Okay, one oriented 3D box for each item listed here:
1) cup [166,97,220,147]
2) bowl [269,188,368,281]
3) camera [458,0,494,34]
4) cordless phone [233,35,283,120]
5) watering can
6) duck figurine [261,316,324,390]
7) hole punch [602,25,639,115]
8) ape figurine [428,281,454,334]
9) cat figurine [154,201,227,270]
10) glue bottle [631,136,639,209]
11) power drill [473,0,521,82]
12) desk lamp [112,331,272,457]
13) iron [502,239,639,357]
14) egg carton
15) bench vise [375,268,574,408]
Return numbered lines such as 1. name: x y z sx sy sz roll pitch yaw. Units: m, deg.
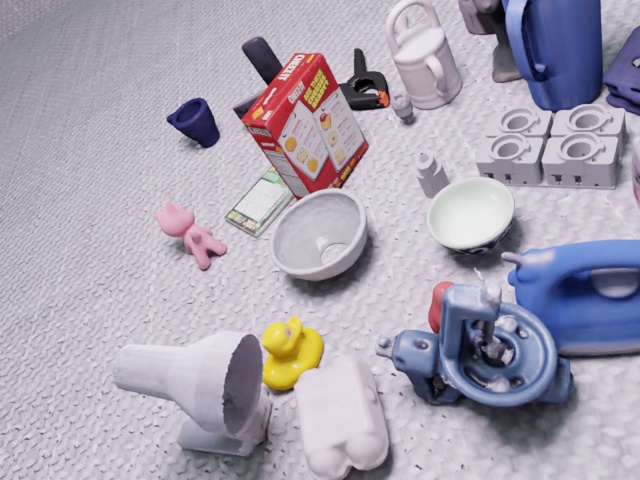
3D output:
1. cup: -0.280 -0.254 1.285 0.117 0.095 0.092 -3 52 30
2. bowl: 0.008 0.003 0.902 0.167 0.075 0.167 -17 47 19
3. camera: 0.352 -0.469 1.074 0.136 0.101 0.143 28 71 43
4. cordless phone: -0.132 -0.329 1.193 0.147 0.186 0.094 -27 44 10
5. watering can: 0.170 -0.337 1.006 0.101 0.195 0.172 -45 44 -9
6. duck figurine: -0.052 0.153 0.803 0.105 0.086 0.077 -47 45 -12
7. hole punch: 0.470 -0.239 0.812 0.101 0.091 0.108 -42 44 -6
8. ape figurine: 0.168 0.086 0.720 0.075 0.092 0.078 1 55 32
9. cat figurine: -0.246 -0.021 1.049 0.067 0.118 0.127 -46 44 -10
10. glue bottle: 0.392 -0.090 0.673 0.037 0.174 0.078 -21 46 15
11. power drill: 0.300 -0.373 0.946 0.075 0.209 0.229 -9 50 26
12. desk lamp: -0.146 0.198 0.731 0.202 0.214 0.118 -6 51 27
13. iron: 0.329 0.042 0.623 0.257 0.142 0.118 -9 50 25
14. egg carton: 0.026 0.219 0.711 0.107 0.070 0.150 -26 44 10
15. bench vise: 0.148 0.119 0.611 0.207 0.220 0.121 -17 47 19
